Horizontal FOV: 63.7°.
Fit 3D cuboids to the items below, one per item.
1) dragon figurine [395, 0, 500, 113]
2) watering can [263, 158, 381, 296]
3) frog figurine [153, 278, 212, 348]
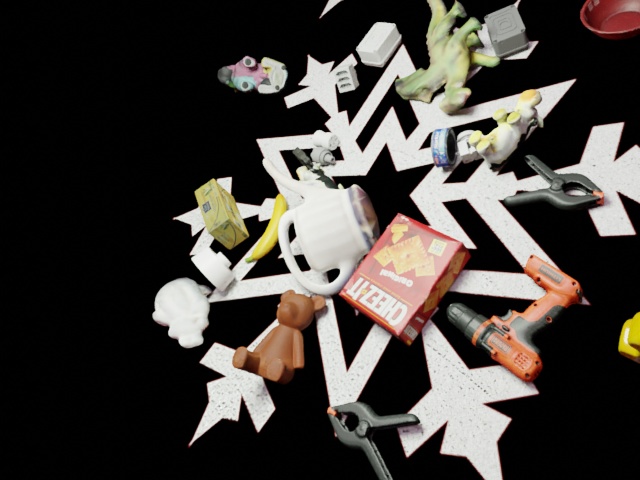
[{"bbox_3d":[0.284,-0.456,1.286,0.241,0.120,0.419,-37,46,15],"label":"dragon figurine"},{"bbox_3d":[0.003,-0.057,1.128,0.223,0.103,0.351,-21,76,12],"label":"watering can"},{"bbox_3d":[-0.325,0.174,1.207,0.137,0.120,0.163,-9,42,4],"label":"frog figurine"}]
